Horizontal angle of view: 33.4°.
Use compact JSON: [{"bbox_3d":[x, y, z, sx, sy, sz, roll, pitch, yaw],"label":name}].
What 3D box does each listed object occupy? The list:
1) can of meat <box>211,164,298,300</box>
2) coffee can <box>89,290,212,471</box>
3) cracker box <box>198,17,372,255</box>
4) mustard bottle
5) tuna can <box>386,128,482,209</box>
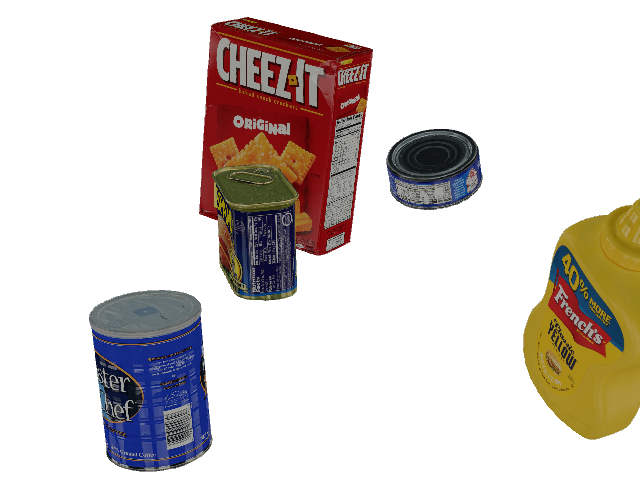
[{"bbox_3d":[-0.053,-0.007,0.868,0.057,0.084,0.102,-7,22,-14],"label":"can of meat"},{"bbox_3d":[-0.158,0.130,1.003,0.103,0.140,0.103,-3,18,1],"label":"coffee can"},{"bbox_3d":[-0.042,-0.109,1.114,0.164,0.214,0.071,20,27,29],"label":"cracker box"},{"bbox_3d":[0.180,0.041,0.670,0.058,0.096,0.192,-15,-36,-15],"label":"mustard bottle"},{"bbox_3d":[0.104,-0.067,0.977,0.086,0.034,0.086,-9,37,6],"label":"tuna can"}]
